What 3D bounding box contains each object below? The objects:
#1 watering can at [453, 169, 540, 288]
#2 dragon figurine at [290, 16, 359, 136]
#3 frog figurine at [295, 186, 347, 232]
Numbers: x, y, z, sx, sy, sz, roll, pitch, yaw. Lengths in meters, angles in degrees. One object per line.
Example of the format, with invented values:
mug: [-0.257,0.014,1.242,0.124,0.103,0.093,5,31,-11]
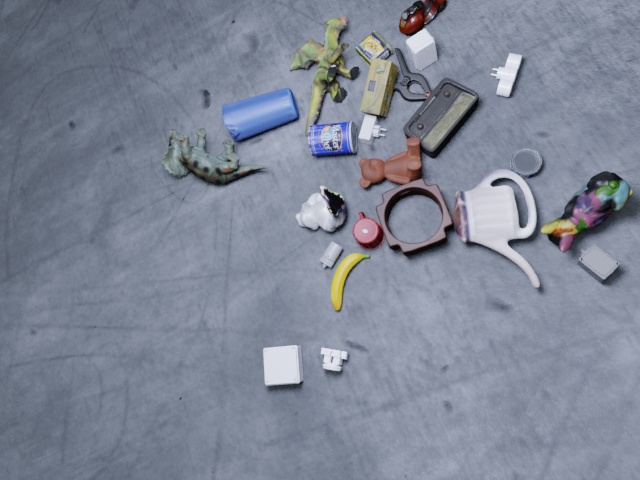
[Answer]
watering can: [0.498,-0.032,1.456,0.224,0.103,0.352,-6,74,14]
dragon figurine: [-0.010,-0.577,1.757,0.246,0.121,0.408,40,101,38]
frog figurine: [0.005,-0.082,1.626,0.138,0.124,0.156,56,132,12]
